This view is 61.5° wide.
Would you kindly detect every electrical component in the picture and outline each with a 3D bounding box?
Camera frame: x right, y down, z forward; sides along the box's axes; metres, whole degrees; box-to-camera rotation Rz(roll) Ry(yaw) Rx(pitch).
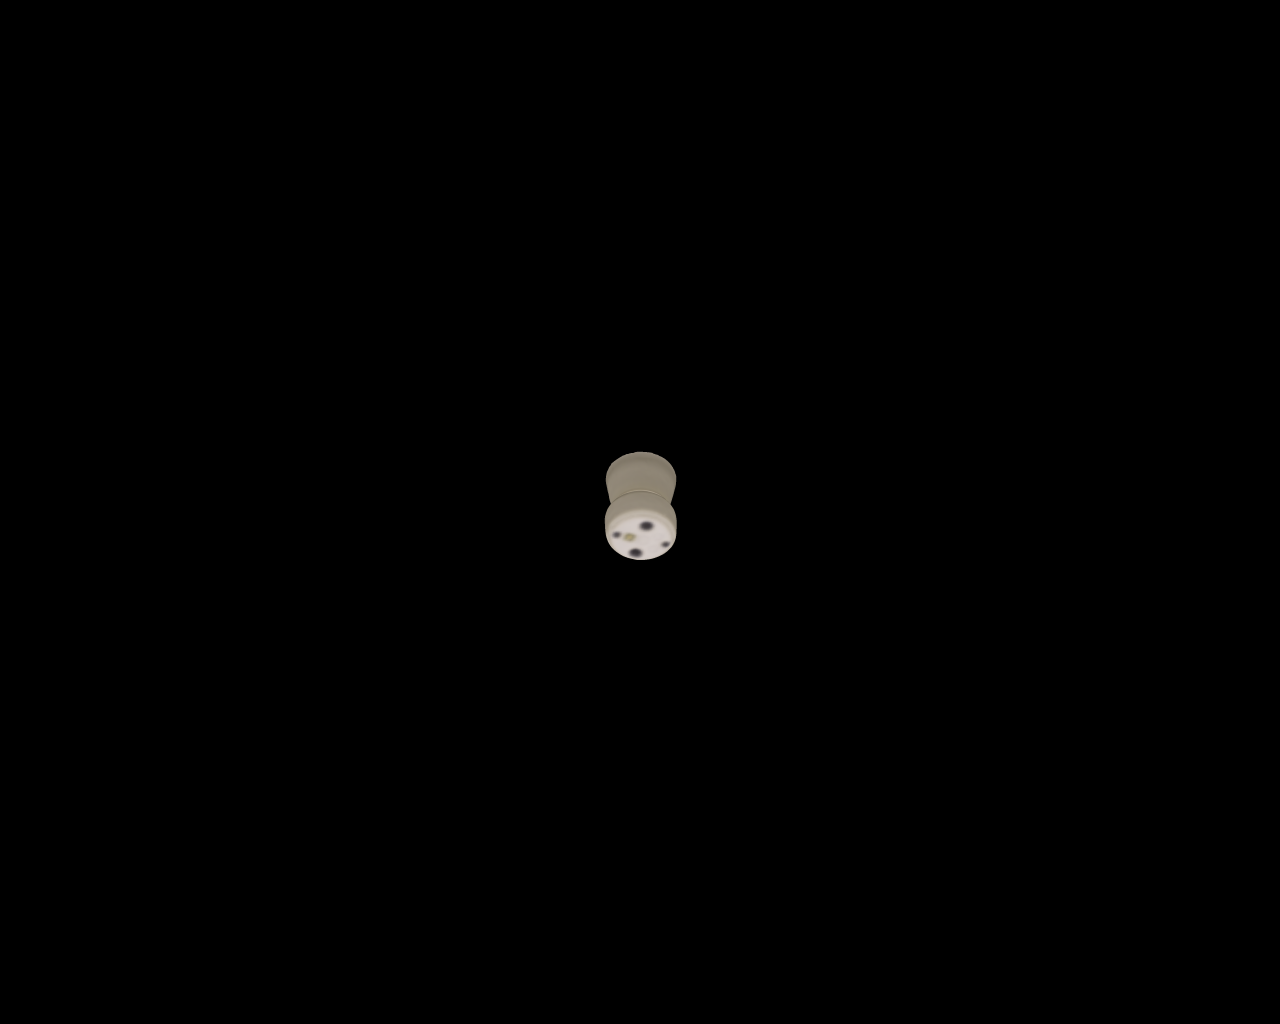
[{"bbox_3d":[0.001,-0.003,0.650,0.045,0.044,0.055,0,44,0],"label":"electrical component"}]
